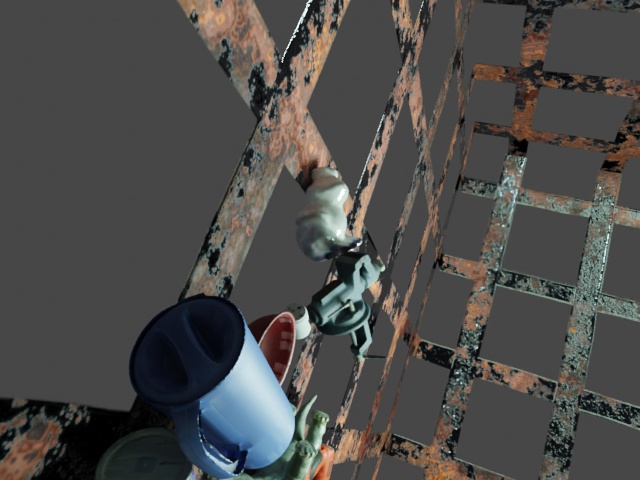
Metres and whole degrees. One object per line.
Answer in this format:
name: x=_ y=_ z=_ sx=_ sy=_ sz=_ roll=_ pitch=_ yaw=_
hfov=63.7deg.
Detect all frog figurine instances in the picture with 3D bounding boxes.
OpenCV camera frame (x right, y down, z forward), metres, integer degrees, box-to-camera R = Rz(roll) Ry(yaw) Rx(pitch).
frog figurine: x=0.003 y=-0.046 z=0.920 sx=0.121 sy=0.160 sz=0.139 roll=-25 pitch=-2 yaw=34
